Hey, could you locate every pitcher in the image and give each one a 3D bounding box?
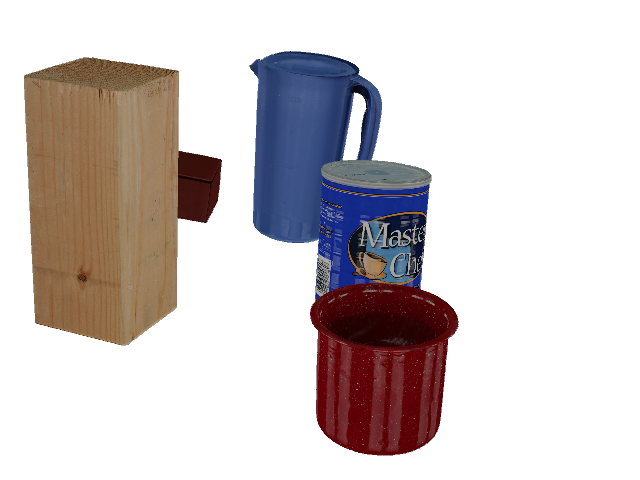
[{"bbox_3d":[-0.018,-0.122,1.423,0.144,0.243,0.149,-3,24,-22],"label":"pitcher"}]

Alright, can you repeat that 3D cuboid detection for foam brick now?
[{"bbox_3d":[-0.146,-0.058,1.108,0.078,0.051,0.053,11,31,4],"label":"foam brick"}]

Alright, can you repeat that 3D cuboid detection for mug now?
[{"bbox_3d":[0.043,0.079,0.694,0.093,0.081,0.117,10,25,19],"label":"mug"}]

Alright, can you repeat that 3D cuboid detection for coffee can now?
[{"bbox_3d":[0.048,0.002,1.011,0.103,0.140,0.103,3,15,-1],"label":"coffee can"}]

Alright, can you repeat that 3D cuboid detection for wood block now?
[{"bbox_3d":[-0.173,-0.034,0.858,0.091,0.206,0.090,12,23,19],"label":"wood block"}]
